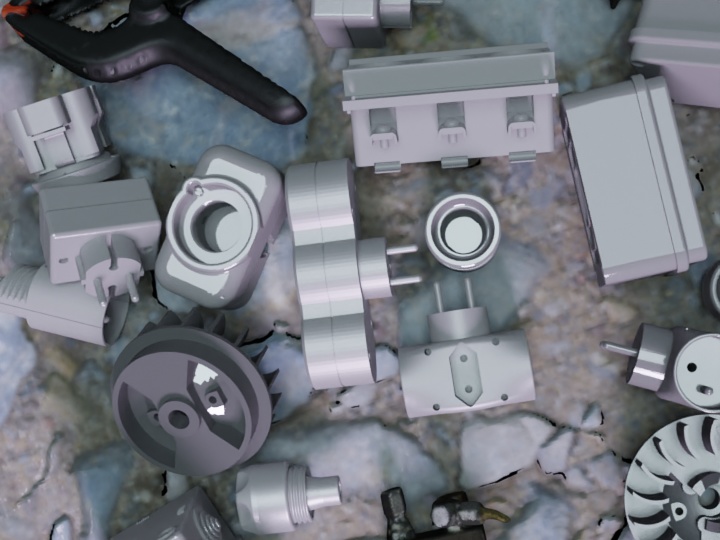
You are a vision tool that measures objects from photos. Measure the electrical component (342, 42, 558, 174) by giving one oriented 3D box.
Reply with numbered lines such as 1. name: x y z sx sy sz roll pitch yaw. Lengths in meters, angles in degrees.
1. electrical component: 0.055 -0.097 0.647 0.121 0.078 0.063 -4 108 6

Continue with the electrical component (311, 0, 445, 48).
1. electrical component: 0.013 -0.166 0.656 0.077 0.066 0.047 2 87 6

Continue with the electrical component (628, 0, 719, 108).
1. electrical component: 0.218 -0.128 0.607 0.113 0.078 0.057 14 85 34

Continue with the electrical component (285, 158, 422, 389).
1. electrical component: 0.000 0.000 0.654 0.074 0.052 0.138 -7 86 6

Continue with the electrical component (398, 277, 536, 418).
1. electrical component: 0.061 0.044 0.650 0.077 0.043 0.079 -9 86 6

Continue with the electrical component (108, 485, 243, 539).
1. electrical component: -0.123 0.179 0.636 0.100 0.099 0.048 -32 96 4

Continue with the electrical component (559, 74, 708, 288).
1. electrical component: 0.157 -0.050 0.627 0.057 0.078 0.113 -13 85 8

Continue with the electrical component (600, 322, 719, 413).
1. electrical component: 0.178 0.053 0.619 0.079 0.077 0.043 15 89 7

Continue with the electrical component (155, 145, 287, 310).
1. electrical component: -0.084 -0.025 0.662 0.054 0.059 0.095 23 89 7

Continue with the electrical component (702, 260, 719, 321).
1. electrical component: 0.225 0.011 0.624 0.043 0.062 0.043 0 87 6

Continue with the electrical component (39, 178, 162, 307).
1. electrical component: -0.153 -0.010 0.647 0.066 0.047 0.076 -9 55 -22

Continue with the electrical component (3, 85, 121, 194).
1. electrical component: -0.184 -0.079 0.672 0.058 0.078 0.057 -18 103 0

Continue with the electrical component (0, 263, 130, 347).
1. electrical component: -0.192 0.018 0.679 0.081 0.043 0.043 13 88 7

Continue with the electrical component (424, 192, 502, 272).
1. electrical component: 0.062 -0.022 0.647 0.045 0.055 0.045 0 87 6

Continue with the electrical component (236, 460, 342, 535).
1. electrical component: -0.042 0.137 0.656 0.062 0.043 0.043 -8 86 5
